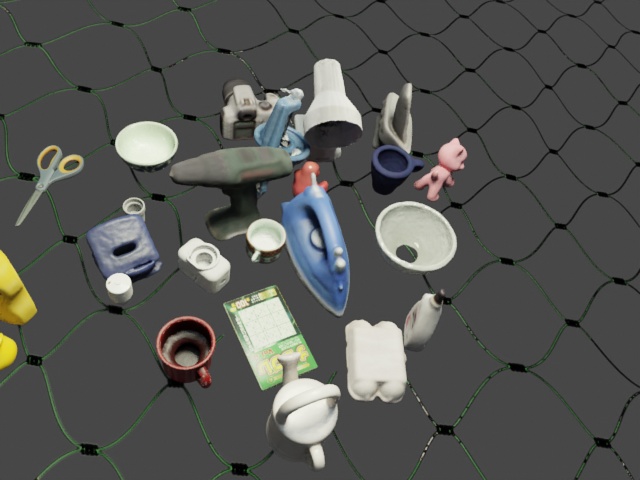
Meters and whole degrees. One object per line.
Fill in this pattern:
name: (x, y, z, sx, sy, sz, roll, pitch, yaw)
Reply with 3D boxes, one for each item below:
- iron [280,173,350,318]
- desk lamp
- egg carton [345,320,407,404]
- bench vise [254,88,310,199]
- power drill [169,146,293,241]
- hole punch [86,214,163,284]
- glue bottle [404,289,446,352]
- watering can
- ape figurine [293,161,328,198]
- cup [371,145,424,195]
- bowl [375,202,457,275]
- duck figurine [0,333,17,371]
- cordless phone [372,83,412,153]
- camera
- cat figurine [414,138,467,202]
iron: (0.010, 0.004, 1.083, 0.119, 0.141, 0.258, -11, 59, -19)
desk lamp: (0.009, -0.259, 1.218, 0.118, 0.213, 0.203, -1, 57, -13)
egg carton: (0.097, 0.212, 1.004, 0.107, 0.069, 0.150, 4, 56, -9)
bench vise: (-0.090, -0.186, 1.143, 0.121, 0.220, 0.208, 27, 55, 7)
power drill: (-0.165, -0.091, 1.070, 0.230, 0.208, 0.075, -20, 62, -24)
hole punch: (-0.348, 0.020, 1.026, 0.109, 0.091, 0.101, -25, 64, -26)
glue bottle: (0.189, 0.132, 1.015, 0.037, 0.173, 0.078, 11, 55, -4)
watering can: (-0.028, 0.257, 0.870, 0.101, 0.194, 0.172, -32, 67, -28)
ape figurine: (-0.022, -0.127, 1.196, 0.077, 0.092, 0.076, 42, 58, 17)
cup: (0.160, -0.144, 1.245, 0.118, 0.095, 0.091, -1, 56, -12)
bowl: (0.185, 0.008, 1.159, 0.167, 0.075, 0.167, 6, 55, -8)
duck figurine: (-0.537, 0.165, 0.890, 0.105, 0.086, 0.077, 0, 56, -12)
cordless phone: (0.186, -0.296, 1.299, 0.094, 0.185, 0.147, 10, 55, -5)
camera: (-0.159, -0.307, 1.284, 0.143, 0.101, 0.136, -8, 58, -17)
cat figurine: (0.278, -0.165, 1.271, 0.067, 0.118, 0.128, 39, 57, 15)
